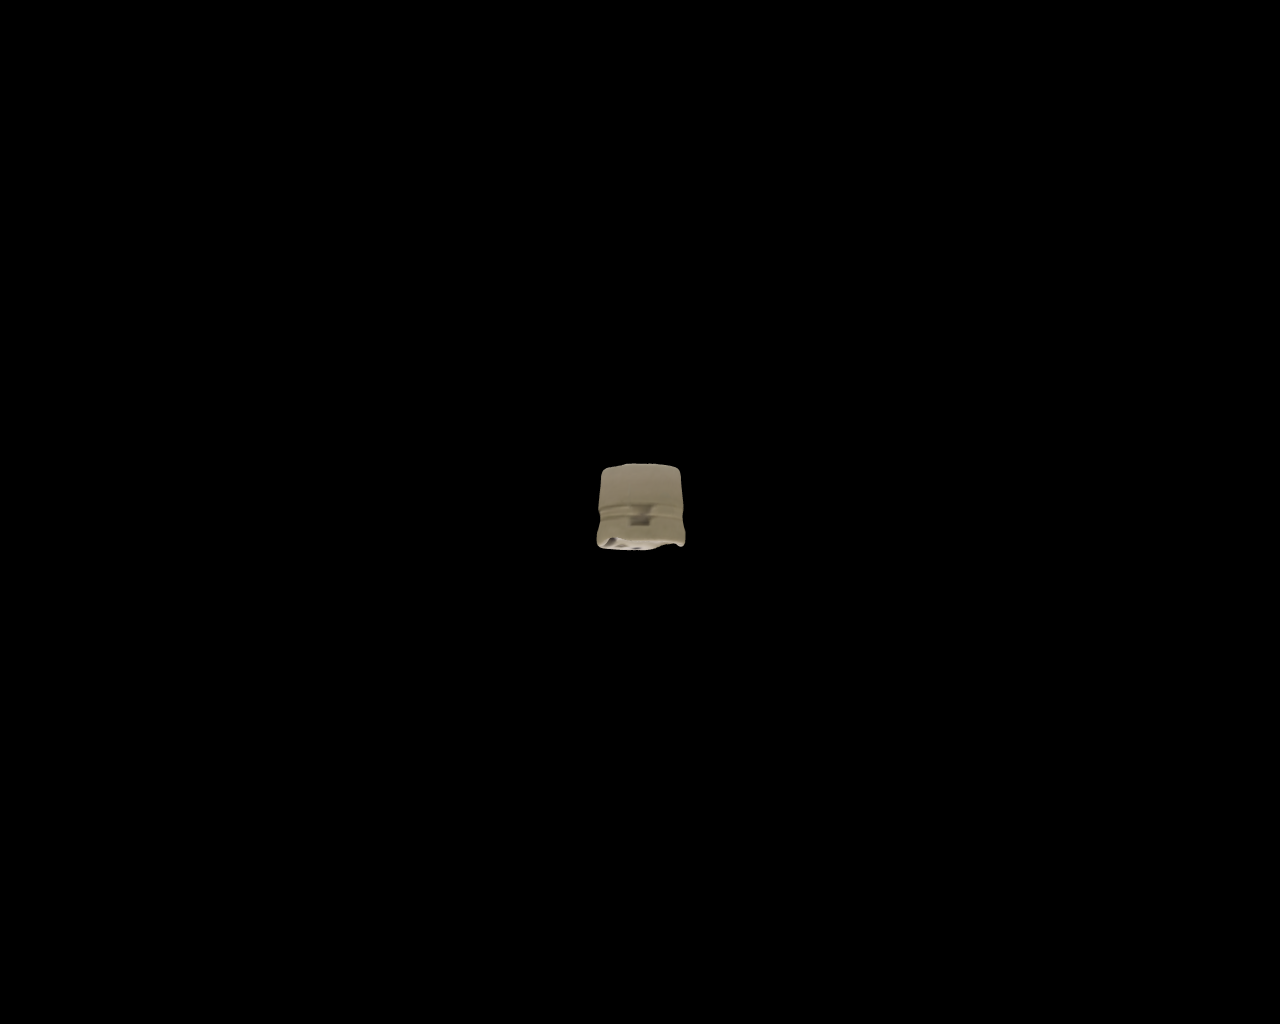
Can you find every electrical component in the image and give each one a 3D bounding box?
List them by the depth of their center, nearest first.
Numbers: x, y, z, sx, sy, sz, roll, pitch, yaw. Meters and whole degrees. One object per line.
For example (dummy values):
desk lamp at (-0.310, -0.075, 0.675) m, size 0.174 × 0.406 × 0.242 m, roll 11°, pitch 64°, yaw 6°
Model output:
electrical component at (0.001, -0.003, 0.650) m, size 0.055 × 0.047 × 0.055 m, roll 0°, pitch -9°, yaw 0°
